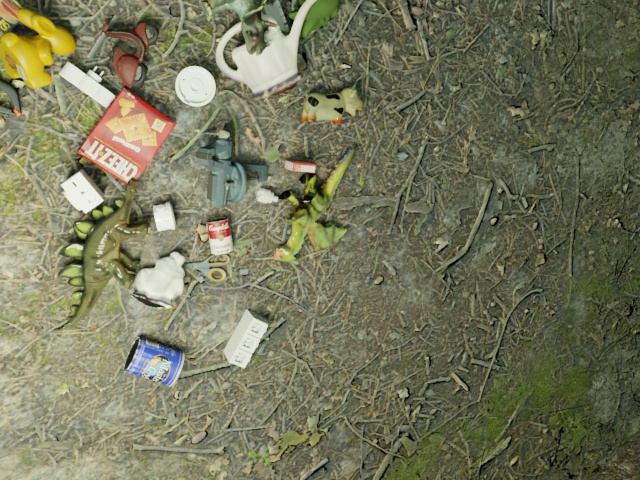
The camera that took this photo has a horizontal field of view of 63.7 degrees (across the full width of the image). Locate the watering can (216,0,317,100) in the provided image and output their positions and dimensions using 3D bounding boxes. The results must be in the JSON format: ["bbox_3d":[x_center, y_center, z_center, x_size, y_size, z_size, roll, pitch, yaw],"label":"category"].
[{"bbox_3d":[-0.121,-0.532,1.448,0.346,0.106,0.221,-22,116,13],"label":"watering can"}]

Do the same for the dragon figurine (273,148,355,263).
[{"bbox_3d":[0.005,-0.082,1.630,0.413,0.124,0.238,-40,128,-10],"label":"dragon figurine"}]

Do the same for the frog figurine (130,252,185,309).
[{"bbox_3d":[-0.449,0.109,1.460,0.137,0.120,0.163,15,63,3],"label":"frog figurine"}]
